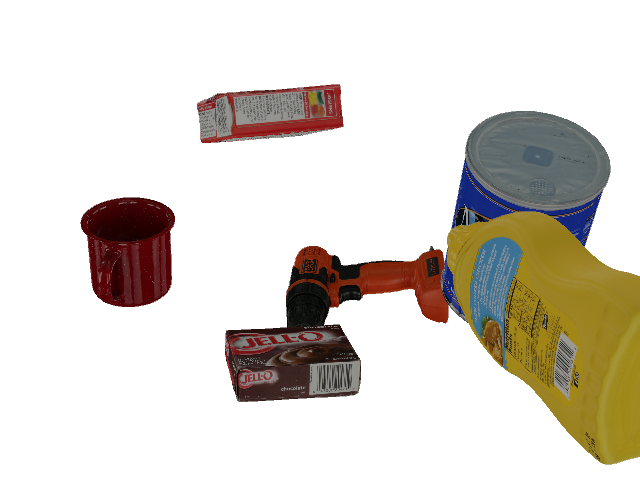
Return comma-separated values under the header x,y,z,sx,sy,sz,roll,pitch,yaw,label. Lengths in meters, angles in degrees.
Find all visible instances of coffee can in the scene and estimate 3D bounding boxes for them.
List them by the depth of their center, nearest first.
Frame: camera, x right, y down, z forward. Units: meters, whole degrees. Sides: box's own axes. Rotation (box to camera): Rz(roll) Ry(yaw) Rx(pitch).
x,y,z,sx,sy,sz,roll,pitch,yaw,label
0.151,-0.012,0.805,0.103,0.140,0.103,2,45,-2,coffee can

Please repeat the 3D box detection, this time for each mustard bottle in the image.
x,y,z,sx,sy,sz,roll,pitch,yaw,label
0.127,0.037,0.616,0.058,0.096,0.192,-10,28,-21,mustard bottle

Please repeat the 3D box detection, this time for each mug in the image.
x,y,z,sx,sy,sz,roll,pitch,yaw,label
-0.194,0.020,1.069,0.093,0.081,0.117,7,31,7,mug

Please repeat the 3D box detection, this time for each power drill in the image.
x,y,z,sx,sy,sz,roll,pitch,yaw,label
0.053,0.060,1.241,0.187,0.057,0.184,0,28,3,power drill

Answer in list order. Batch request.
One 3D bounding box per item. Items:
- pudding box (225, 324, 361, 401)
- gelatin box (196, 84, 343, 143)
x,y,z,sx,sy,sz,roll,pitch,yaw,label
-0.027,0.110,0.971,0.113,0.039,0.090,0,17,-11,pudding box
-0.034,-0.081,0.686,0.073,0.030,0.089,-7,5,-18,gelatin box
